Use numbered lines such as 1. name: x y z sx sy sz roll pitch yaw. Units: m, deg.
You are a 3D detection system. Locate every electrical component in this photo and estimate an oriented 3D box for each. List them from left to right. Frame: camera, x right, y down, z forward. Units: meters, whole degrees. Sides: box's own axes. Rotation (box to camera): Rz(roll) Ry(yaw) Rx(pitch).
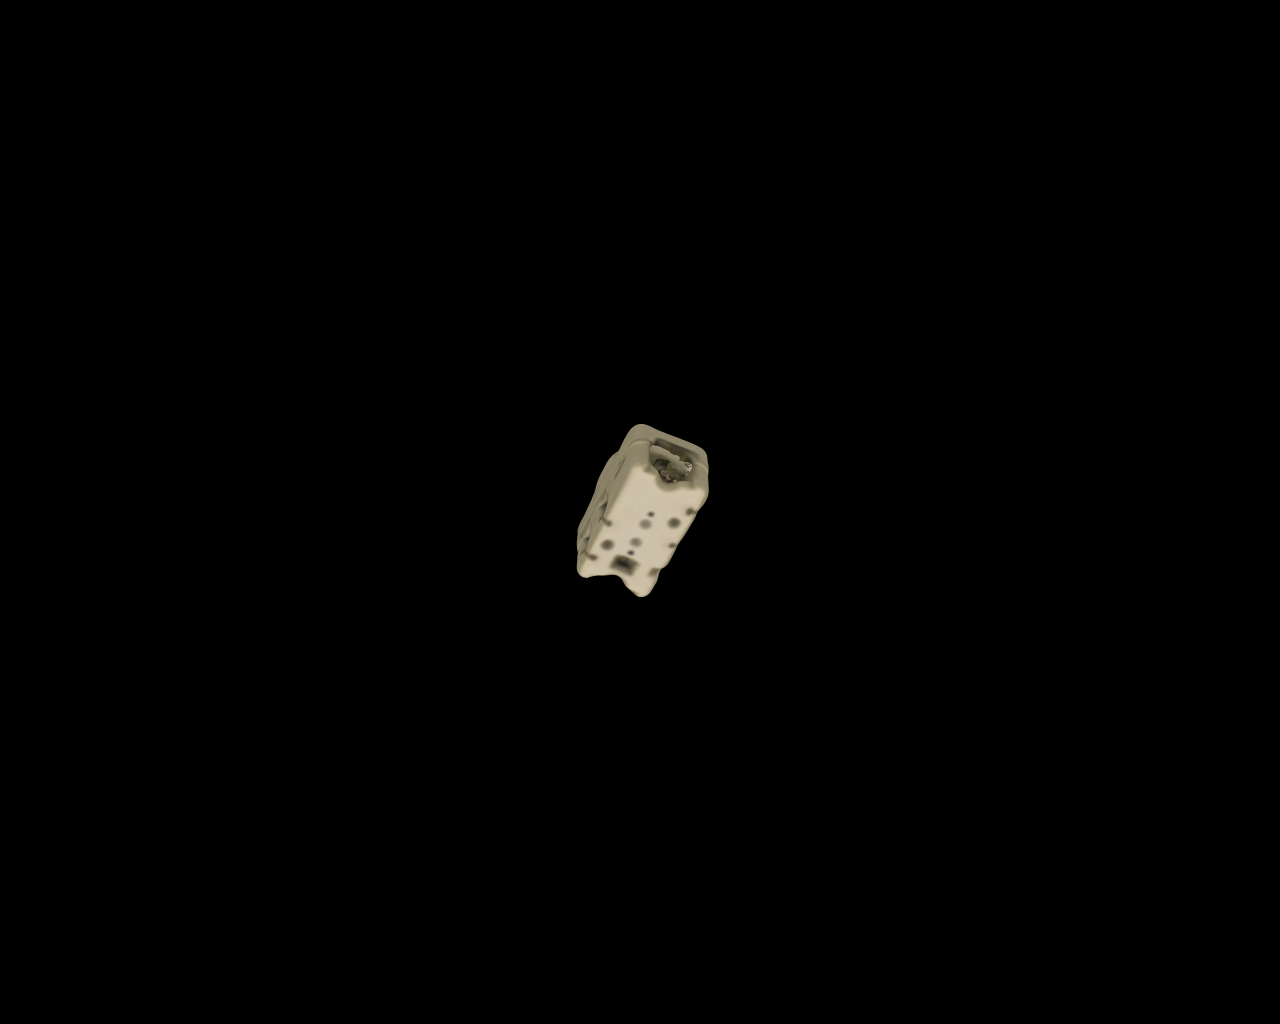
1. electrical component: 0.001 -0.003 0.650 0.050 0.089 0.056 21 32 -14
